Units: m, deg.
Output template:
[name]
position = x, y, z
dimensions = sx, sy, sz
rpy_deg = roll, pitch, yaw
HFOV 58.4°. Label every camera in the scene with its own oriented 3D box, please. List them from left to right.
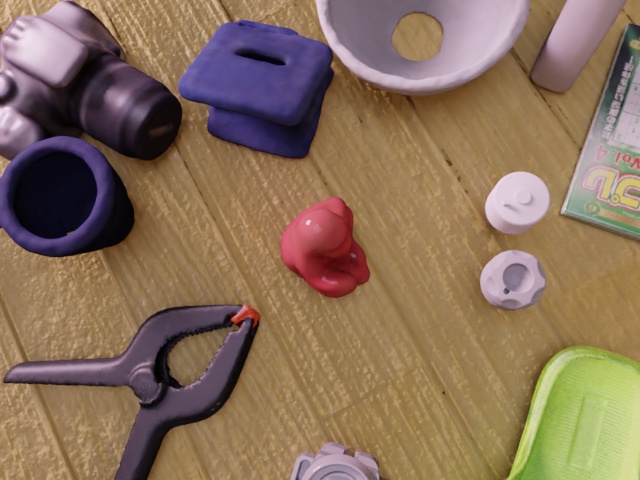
[camera]
position = -0.198, -0.113, 0.477
dimensions = 0.136, 0.101, 0.143
rpy_deg = 30, 84, 10

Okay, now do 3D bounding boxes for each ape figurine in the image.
[ape figurine]
position = 0.004, 0.002, 0.440
dimensions = 0.076, 0.092, 0.078
rpy_deg = 15, 81, 8

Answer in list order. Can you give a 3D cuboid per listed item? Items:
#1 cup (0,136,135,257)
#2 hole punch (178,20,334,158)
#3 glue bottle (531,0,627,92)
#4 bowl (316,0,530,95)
[cup]
position = -0.204, -0.022, 0.464
dimensions = 0.117, 0.095, 0.091
rpy_deg = -15, 78, 3
[hole punch]
position = -0.050, -0.134, 0.471
dimensions = 0.108, 0.091, 0.101
rpy_deg = 16, 81, 8
[glue bottle]
position = 0.200, -0.177, 0.413
dimensions = 0.037, 0.173, 0.078
rpy_deg = 24, 83, 10
[bowl]
position = 0.082, -0.187, 0.477
dimensions = 0.167, 0.075, 0.167
rpy_deg = -1, 79, 6
